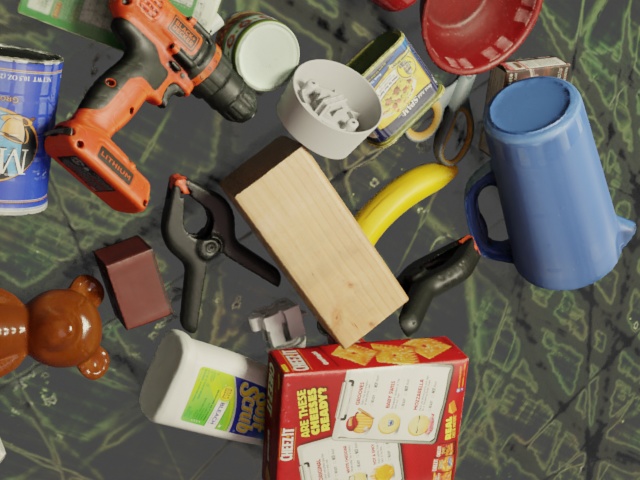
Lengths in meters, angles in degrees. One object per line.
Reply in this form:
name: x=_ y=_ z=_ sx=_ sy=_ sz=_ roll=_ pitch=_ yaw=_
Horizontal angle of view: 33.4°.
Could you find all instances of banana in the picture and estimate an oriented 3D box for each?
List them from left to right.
banana: x=0.079 y=-0.028 z=1.223 sx=0.198 sy=0.037 sz=0.069 roll=-49 pitch=140 yaw=-3

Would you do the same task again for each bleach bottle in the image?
bleach bottle: x=-0.072 y=0.178 z=1.199 sx=0.250 sy=0.068 sz=0.102 roll=19 pitch=99 yaw=-33

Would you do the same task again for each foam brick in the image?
foam brick: x=-0.192 y=0.043 z=1.094 sx=0.051 sy=0.053 sz=0.078 roll=-23 pitch=115 yaw=-19

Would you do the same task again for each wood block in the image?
wood block: x=-0.007 y=0.001 z=1.129 sx=0.090 sy=0.091 sz=0.206 roll=-37 pitch=109 yaw=-6

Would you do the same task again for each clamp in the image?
clamp: x=-0.110 y=0.005 z=1.132 sx=0.120 sy=0.039 sz=0.171 roll=-23 pitch=116 yaw=-24
clamp: x=0.115 y=0.055 z=1.212 sx=0.209 sy=0.165 sz=0.036 roll=-31 pitch=105 yaw=-26

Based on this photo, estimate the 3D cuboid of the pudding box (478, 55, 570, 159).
pudding box: x=0.238 y=-0.155 z=1.250 sx=0.089 sy=0.039 sz=0.113 roll=-10 pitch=120 yaw=-25

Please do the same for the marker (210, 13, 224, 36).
marker: x=-0.146 y=-0.183 z=1.059 sx=0.121 sy=0.020 sz=0.020 roll=-42 pitch=121 yaw=-9

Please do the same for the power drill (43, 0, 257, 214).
power drill: x=-0.153 y=-0.120 z=0.986 sx=0.184 sy=0.057 sz=0.187 roll=42 pitch=62 yaw=-32

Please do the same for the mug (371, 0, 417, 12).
mug: x=0.067 y=-0.299 z=1.099 sx=0.081 sy=0.093 sz=0.117 roll=28 pitch=57 yaw=-37

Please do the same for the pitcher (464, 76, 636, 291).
pitcher: x=0.252 y=-0.063 z=1.219 sx=0.149 sy=0.145 sz=0.242 roll=-40 pitch=134 yaw=-14

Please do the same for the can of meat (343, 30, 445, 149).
can of meat: x=0.071 y=-0.165 z=1.157 sx=0.102 sy=0.058 sz=0.084 roll=-45 pitch=119 yaw=-8

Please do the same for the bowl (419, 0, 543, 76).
bowl: x=0.165 y=-0.263 z=1.159 sx=0.161 sy=0.055 sz=0.162 roll=-18 pitch=130 yaw=-22

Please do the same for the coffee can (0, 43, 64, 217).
coffee can: x=-0.291 y=-0.102 z=0.962 sx=0.102 sy=0.103 sz=0.140 roll=3 pitch=105 yaw=-28

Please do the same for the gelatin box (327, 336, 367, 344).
gelatin box: x=0.040 y=0.154 z=1.241 sx=0.030 sy=0.073 sz=0.089 roll=-19 pitch=116 yaw=-19

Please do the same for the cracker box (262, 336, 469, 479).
cracker box: x=0.047 y=0.198 z=1.177 sx=0.213 sy=0.072 sz=0.164 roll=-2 pitch=110 yaw=-18

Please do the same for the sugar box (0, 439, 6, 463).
sugar box: x=-0.385 y=0.157 z=1.009 sx=0.176 sy=0.093 sz=0.048 roll=38 pitch=88 yaw=-33

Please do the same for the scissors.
scissors: x=0.149 y=-0.186 z=1.213 sx=0.096 sy=0.016 sz=0.202 roll=9 pitch=93 yaw=-17
